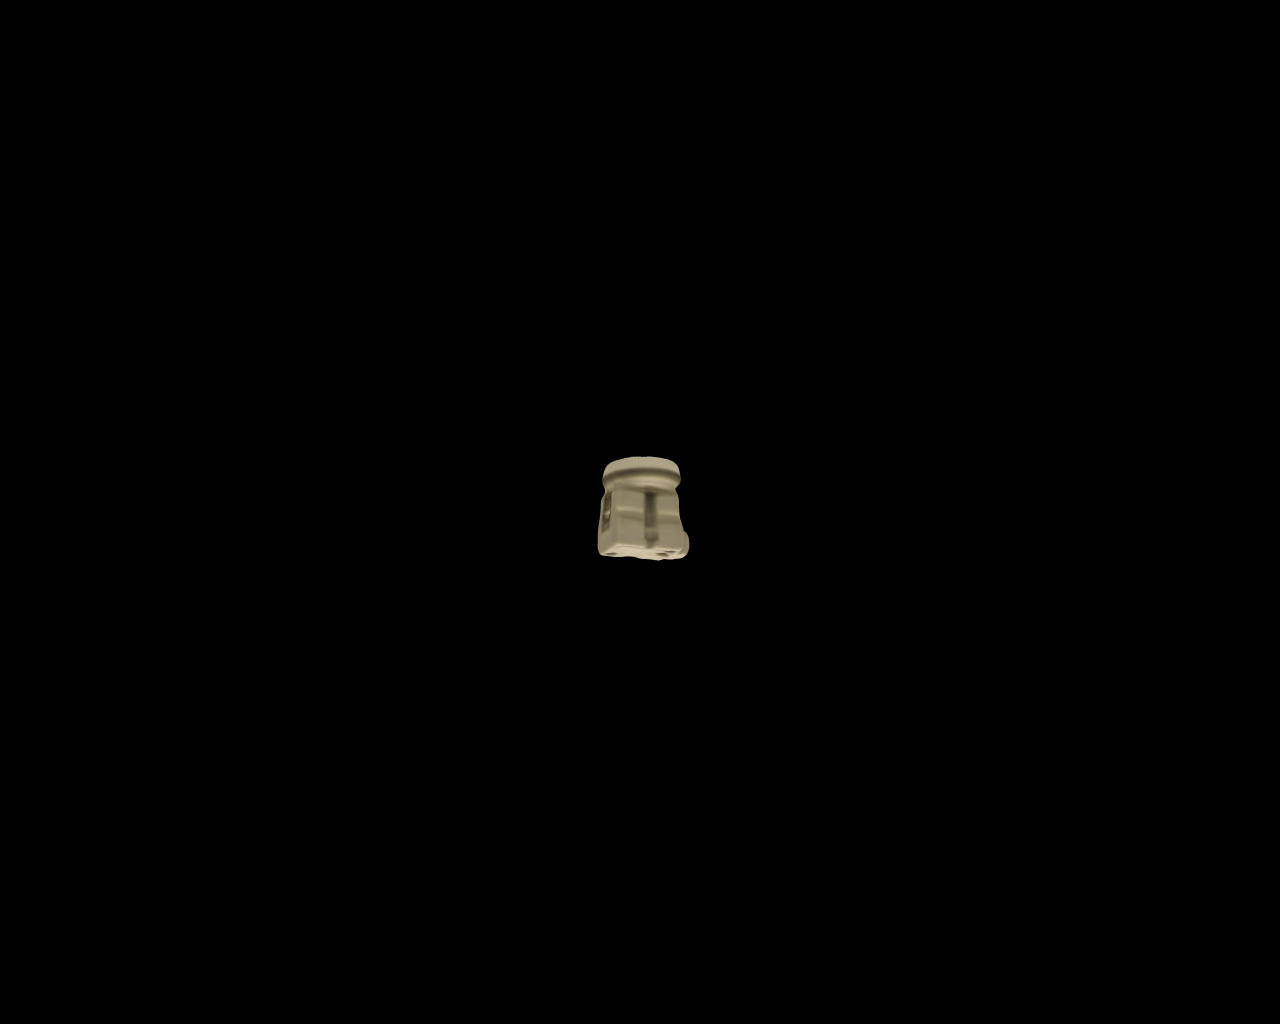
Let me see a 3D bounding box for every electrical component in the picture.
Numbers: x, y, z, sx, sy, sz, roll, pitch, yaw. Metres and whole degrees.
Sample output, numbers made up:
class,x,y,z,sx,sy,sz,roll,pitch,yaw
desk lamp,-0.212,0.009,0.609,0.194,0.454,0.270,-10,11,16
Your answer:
class,x,y,z,sx,sy,sz,roll,pitch,yaw
electrical component,0.001,-0.003,0.650,0.066,0.055,0.048,6,-15,-22
